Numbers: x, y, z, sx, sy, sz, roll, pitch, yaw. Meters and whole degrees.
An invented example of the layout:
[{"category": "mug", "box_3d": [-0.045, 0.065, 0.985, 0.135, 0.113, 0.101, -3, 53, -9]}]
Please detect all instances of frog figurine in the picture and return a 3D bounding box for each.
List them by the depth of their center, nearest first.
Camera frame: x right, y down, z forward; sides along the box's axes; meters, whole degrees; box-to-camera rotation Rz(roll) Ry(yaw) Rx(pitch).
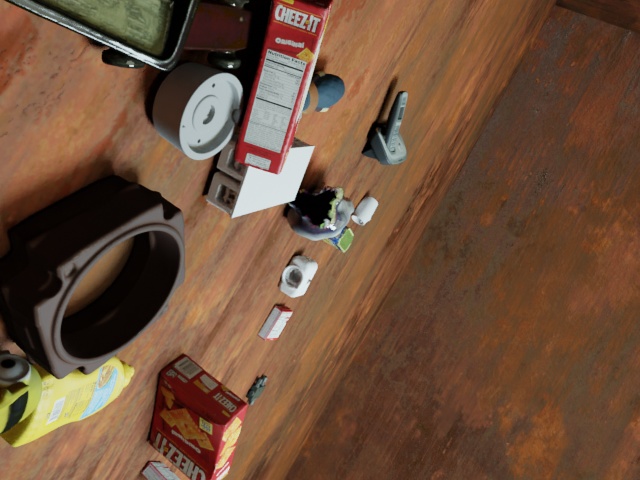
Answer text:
[{"category": "frog figurine", "box_3d": [0.003, -0.055, 1.094, 0.137, 0.124, 0.158, -27, 170, 3]}]
